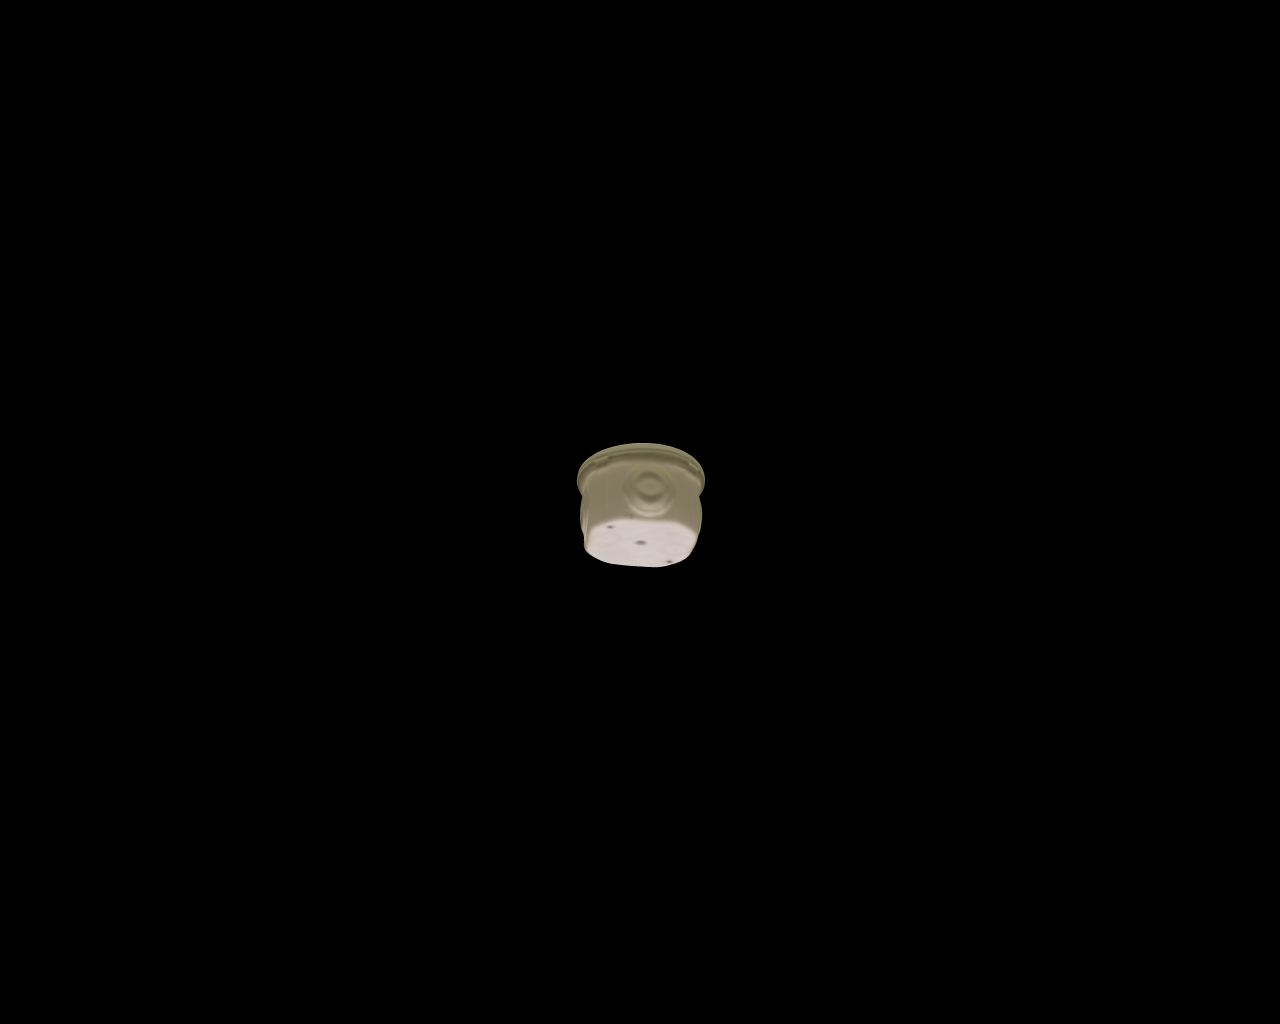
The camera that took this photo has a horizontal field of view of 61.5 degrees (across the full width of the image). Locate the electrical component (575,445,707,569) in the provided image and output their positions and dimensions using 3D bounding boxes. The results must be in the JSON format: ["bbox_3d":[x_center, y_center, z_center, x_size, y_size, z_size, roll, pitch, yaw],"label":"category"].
[{"bbox_3d":[0.001,-0.003,0.650,0.080,0.051,0.080,0,-27,0],"label":"electrical component"}]
